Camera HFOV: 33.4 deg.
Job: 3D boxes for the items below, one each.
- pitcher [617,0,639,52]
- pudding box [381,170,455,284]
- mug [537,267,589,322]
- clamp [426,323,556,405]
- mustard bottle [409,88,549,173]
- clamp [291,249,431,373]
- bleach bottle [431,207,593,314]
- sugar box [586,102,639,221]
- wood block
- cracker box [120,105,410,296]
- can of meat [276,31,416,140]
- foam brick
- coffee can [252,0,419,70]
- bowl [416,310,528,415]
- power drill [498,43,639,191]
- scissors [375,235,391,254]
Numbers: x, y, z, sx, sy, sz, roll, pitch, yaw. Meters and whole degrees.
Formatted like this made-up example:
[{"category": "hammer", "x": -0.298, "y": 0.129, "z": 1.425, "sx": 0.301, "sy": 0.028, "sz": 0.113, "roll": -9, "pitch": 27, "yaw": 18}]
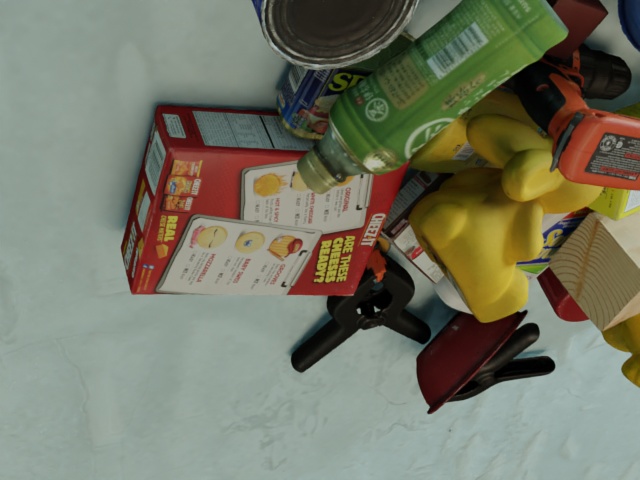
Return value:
[{"category": "pitcher", "x": 0.374, "y": -0.187, "z": 0.898, "sx": 0.242, "sy": 0.145, "sz": 0.149, "roll": 15, "pitch": 143, "yaw": -42}, {"category": "pudding box", "x": 0.112, "y": -0.017, "z": 1.035, "sx": 0.090, "sy": 0.039, "sz": 0.113, "roll": -46, "pitch": 143, "yaw": 3}, {"category": "mug", "x": 0.289, "y": 0.036, "z": 1.164, "sx": 0.117, "sy": 0.081, "sz": 0.093, "roll": 4, "pitch": 137, "yaw": -28}, {"category": "clamp", "x": 0.212, "y": 0.165, "z": 1.329, "sx": 0.172, "sy": 0.039, "sz": 0.120, "roll": -27, "pitch": 138, "yaw": 18}, {"category": "mustard bottle", "x": 0.172, "y": -0.093, "z": 0.969, "sx": 0.191, "sy": 0.058, "sz": 0.096, "roll": 8, "pitch": 137, "yaw": -32}, {"category": "clamp", "x": 0.042, "y": 0.079, "z": 1.138, "sx": 0.164, "sy": 0.036, "sz": 0.210, "roll": -16, "pitch": 150, "yaw": -5}, {"category": "bleach bottle", "x": 0.228, "y": -0.024, "z": 1.079, "sx": 0.102, "sy": 0.068, "sz": 0.251, "roll": 17, "pitch": 128, "yaw": -45}, {"category": "sugar box", "x": 0.322, "y": -0.088, "z": 0.991, "sx": 0.175, "sy": 0.048, "sz": 0.093, "roll": -21, "pitch": 129, "yaw": -37}, {"category": "wood block", "x": 0.347, "y": 0.005, "z": 1.091, "sx": 0.205, "sy": 0.090, "sz": 0.091, "roll": -18, "pitch": 152, "yaw": -34}, {"category": "cracker box", "x": -0.052, "y": -0.030, "z": 0.926, "sx": 0.213, "sy": 0.072, "sz": 0.164, "roll": 1, "pitch": 133, "yaw": -24}, {"category": "can of meat", "x": 0.024, "y": -0.126, "z": 0.862, "sx": 0.101, "sy": 0.057, "sz": 0.084, "roll": 4, "pitch": 139, "yaw": -28}, {"category": "foam brick", "x": 0.176, "y": -0.188, "z": 0.834, "sx": 0.051, "sy": 0.078, "sz": 0.053, "roll": 8, "pitch": 135, "yaw": -34}, {"category": "coffee can", "x": -0.006, "y": -0.195, "z": 0.691, "sx": 0.102, "sy": 0.140, "sz": 0.103, "roll": -12, "pitch": 143, "yaw": -10}, {"category": "bowl", "x": 0.158, "y": 0.119, "z": 1.196, "sx": 0.162, "sy": 0.055, "sz": 0.162, "roll": -45, "pitch": 174, "yaw": -6}, {"category": "power drill", "x": 0.212, "y": -0.110, "z": 0.861, "sx": 0.184, "sy": 0.188, "sz": 0.057, "roll": 4, "pitch": 122, "yaw": -25}, {"category": "scissors", "x": -0.007, "y": 0.001, "z": 1.042, "sx": 0.201, "sy": 0.016, "sz": 0.096, "roll": -13, "pitch": 143, "yaw": -9}]
